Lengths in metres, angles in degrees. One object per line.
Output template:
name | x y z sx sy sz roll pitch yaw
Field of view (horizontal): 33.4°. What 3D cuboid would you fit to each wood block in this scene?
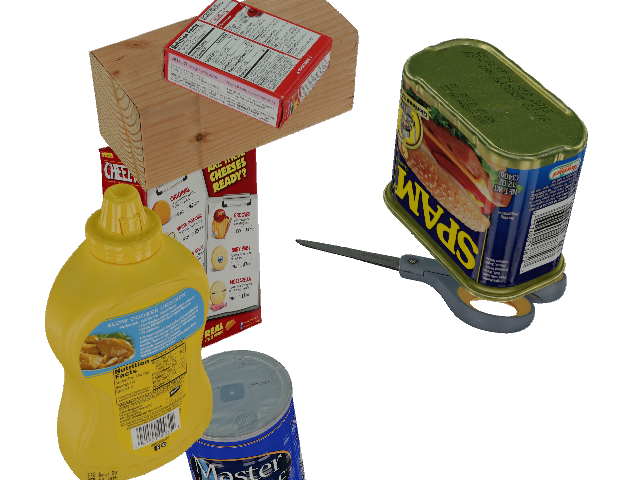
wood block | -0.078 -0.134 0.905 0.205 0.091 0.090 -24 52 -24

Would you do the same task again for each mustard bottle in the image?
mustard bottle | -0.110 0.051 0.616 0.096 0.192 0.058 -21 44 -29

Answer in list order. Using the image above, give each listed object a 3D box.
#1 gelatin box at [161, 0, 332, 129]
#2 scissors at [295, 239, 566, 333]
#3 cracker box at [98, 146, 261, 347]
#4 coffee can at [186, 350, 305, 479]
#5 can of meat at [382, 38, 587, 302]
gelatin box | -0.047 -0.117 0.695 0.089 0.030 0.073 23 49 13
scissors | 0.070 0.029 0.751 0.202 0.016 0.096 5 28 12
cracker box | -0.137 0.001 1.078 0.072 0.214 0.163 8 18 35
coffee can | -0.069 0.182 0.947 0.103 0.140 0.103 -4 38 3
can of meat | 0.077 -0.036 0.511 0.057 0.084 0.102 -20 47 -23
